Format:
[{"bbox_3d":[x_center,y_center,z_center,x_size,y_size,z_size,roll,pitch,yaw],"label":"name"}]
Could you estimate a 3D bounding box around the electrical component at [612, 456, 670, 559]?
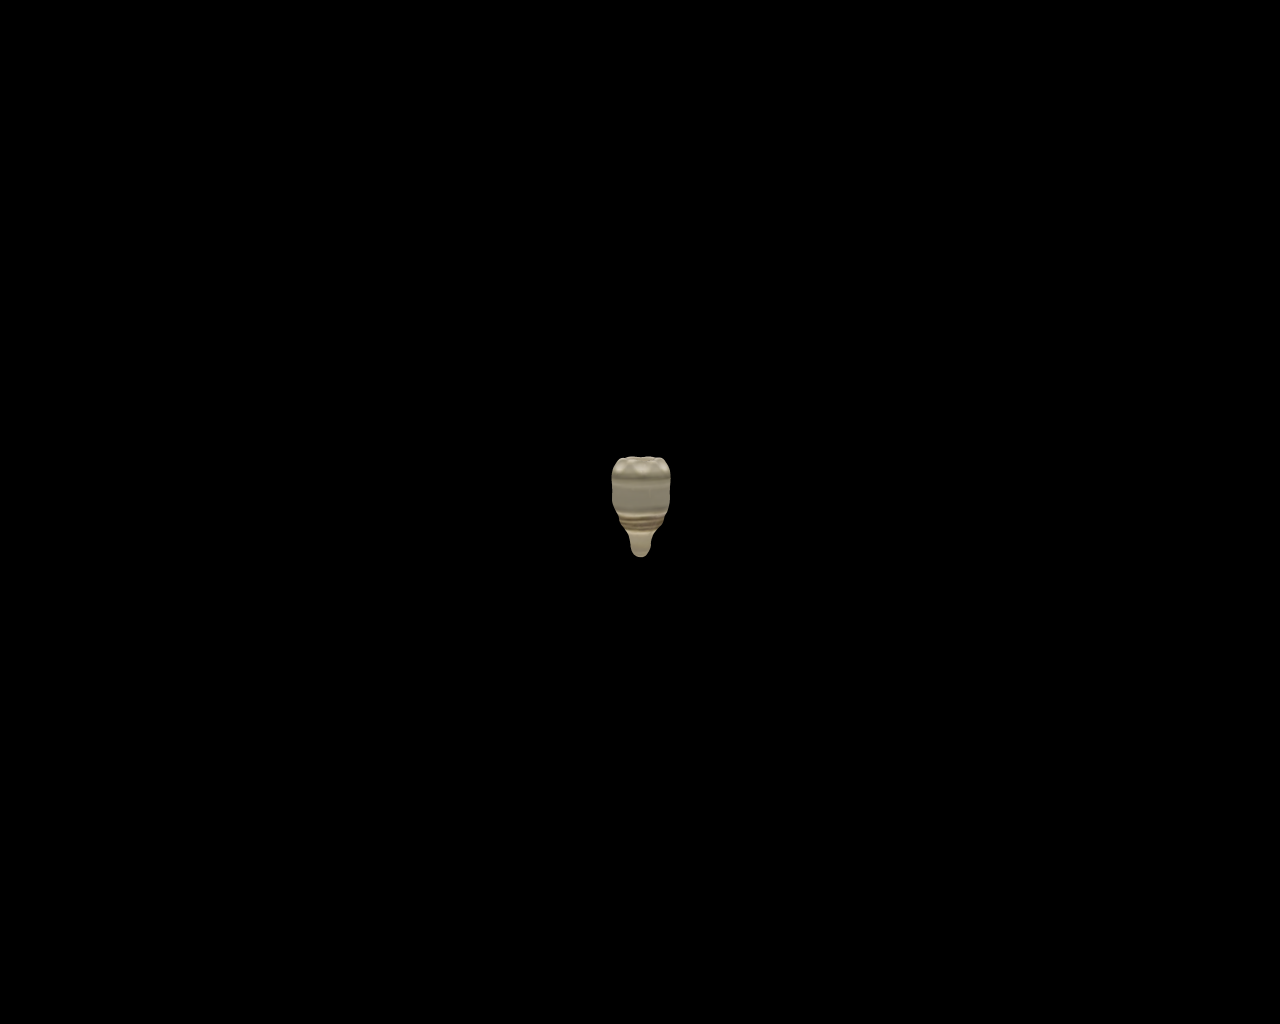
[{"bbox_3d":[0.001,-0.003,0.650,0.035,0.061,0.035,0,7,0],"label":"electrical component"}]
